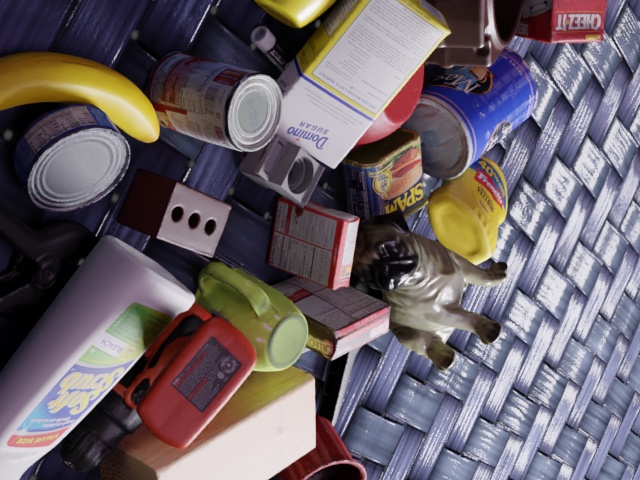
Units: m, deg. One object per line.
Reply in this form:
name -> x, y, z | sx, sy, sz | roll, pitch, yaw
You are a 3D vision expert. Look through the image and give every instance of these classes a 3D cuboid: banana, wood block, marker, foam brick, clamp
banana -> -0.195, -0.112, 0.832 | 0.197, 0.037, 0.070 | -2, 135, -48
wood block -> -0.105, 0.197, 1.038 | 0.205, 0.090, 0.091 | -25, 124, -42
marker -> -0.028, -0.164, 1.024 | 0.121, 0.020, 0.020 | 41, 74, -51
foam brick -> -0.127, -0.024, 0.939 | 0.078, 0.051, 0.053 | 22, 88, -53
clamp -> -0.234, 0.030, 0.845 | 0.171, 0.039, 0.120 | 17, 105, -55
clamp -> 0.024, 0.095, 1.193 | 0.210, 0.036, 0.164 | -58, 142, -15

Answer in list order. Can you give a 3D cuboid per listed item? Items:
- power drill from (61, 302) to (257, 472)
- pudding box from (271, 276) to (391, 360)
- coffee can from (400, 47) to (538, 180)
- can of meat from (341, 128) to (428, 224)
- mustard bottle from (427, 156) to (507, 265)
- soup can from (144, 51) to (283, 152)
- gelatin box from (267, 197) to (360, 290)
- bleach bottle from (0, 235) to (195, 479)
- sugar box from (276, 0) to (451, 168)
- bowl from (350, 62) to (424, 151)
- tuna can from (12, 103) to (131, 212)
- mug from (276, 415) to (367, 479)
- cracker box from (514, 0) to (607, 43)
power drill -> -0.138, 0.126, 0.898 | 0.057, 0.188, 0.184 | 43, 71, -16
pudding box -> 0.002, 0.074, 1.093 | 0.089, 0.114, 0.039 | -20, 126, -44
coffee can -> 0.165, -0.146, 1.200 | 0.140, 0.103, 0.103 | -38, 133, -34
can of meat -> 0.069, -0.066, 1.159 | 0.101, 0.058, 0.084 | -34, 127, -38
mustard bottle -> 0.183, -0.051, 1.272 | 0.096, 0.058, 0.191 | 53, 30, -11
soup can -> -0.090, -0.117, 0.900 | 0.068, 0.102, 0.068 | -24, 124, -43
gelatin box -> -0.007, 0.001, 1.068 | 0.030, 0.089, 0.073 | -11, 115, -51
bleach bottle -> -0.215, 0.118, 0.867 | 0.251, 0.068, 0.102 | -52, 153, -1
sugar box -> 0.029, -0.159, 0.992 | 0.093, 0.048, 0.176 | 30, 117, -28
bowl -> 0.061, -0.166, 1.084 | 0.161, 0.055, 0.162 | -28, 125, -51
tuna can -> -0.193, -0.064, 0.827 | 0.086, 0.034, 0.086 | -28, 150, -18
mug -> -0.018, 0.252, 1.167 | 0.117, 0.082, 0.093 | -32, 134, -4
cracker box -> 0.254, -0.328, 1.159 | 0.072, 0.164, 0.214 | -3, 106, -12
